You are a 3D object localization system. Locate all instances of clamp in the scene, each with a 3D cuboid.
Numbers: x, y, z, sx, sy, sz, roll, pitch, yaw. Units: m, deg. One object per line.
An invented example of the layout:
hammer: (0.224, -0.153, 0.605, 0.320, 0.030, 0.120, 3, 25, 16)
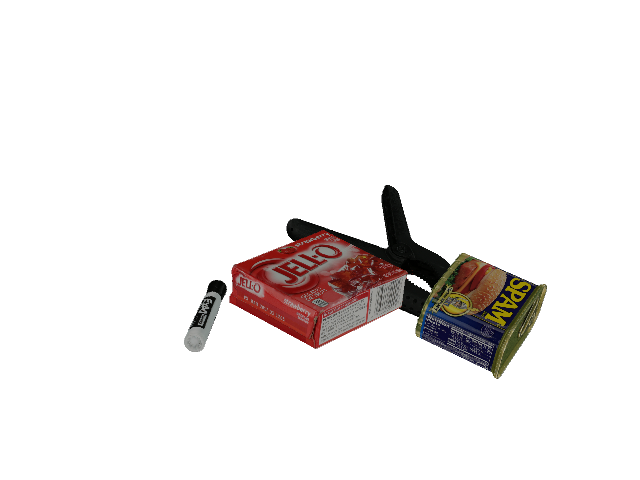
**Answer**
clamp: (0.072, 0.022, 1.170, 0.164, 0.036, 0.210, -15, 50, -33)

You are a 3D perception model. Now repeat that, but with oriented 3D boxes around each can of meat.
can of meat: (0.145, 0.065, 0.967, 0.084, 0.057, 0.102, 25, 42, 20)

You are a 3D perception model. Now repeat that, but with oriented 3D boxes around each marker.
marker: (-0.106, 0.068, 0.998, 0.020, 0.020, 0.121, 0, 22, 6)

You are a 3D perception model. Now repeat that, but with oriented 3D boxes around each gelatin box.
gelatin box: (-0.001, 0.028, 0.670, 0.073, 0.030, 0.089, 26, 31, 34)
